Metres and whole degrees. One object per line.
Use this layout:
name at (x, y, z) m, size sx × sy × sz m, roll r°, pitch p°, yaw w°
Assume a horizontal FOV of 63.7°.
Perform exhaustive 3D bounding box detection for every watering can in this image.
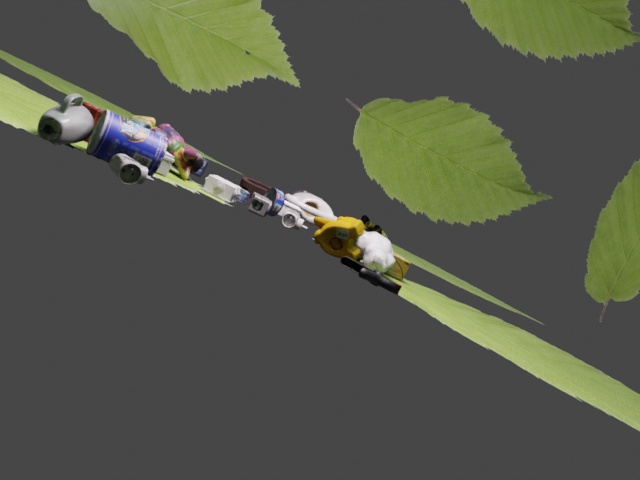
watering can at (0.006, -0.100, 1.992) m, size 0.345 × 0.103 × 0.227 m, roll 25°, pitch 7°, yaw -21°

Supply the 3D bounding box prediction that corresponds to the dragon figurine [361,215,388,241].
dragon figurine at (0.248, 0.025, 2.065) m, size 0.240 × 0.122 × 0.417 m, roll 33°, pitch 9°, yaw -44°

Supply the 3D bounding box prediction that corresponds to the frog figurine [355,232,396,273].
frog figurine at (0.163, 0.034, 1.527) m, size 0.137 × 0.123 × 0.159 m, roll 46°, pitch -7°, yaw -1°
